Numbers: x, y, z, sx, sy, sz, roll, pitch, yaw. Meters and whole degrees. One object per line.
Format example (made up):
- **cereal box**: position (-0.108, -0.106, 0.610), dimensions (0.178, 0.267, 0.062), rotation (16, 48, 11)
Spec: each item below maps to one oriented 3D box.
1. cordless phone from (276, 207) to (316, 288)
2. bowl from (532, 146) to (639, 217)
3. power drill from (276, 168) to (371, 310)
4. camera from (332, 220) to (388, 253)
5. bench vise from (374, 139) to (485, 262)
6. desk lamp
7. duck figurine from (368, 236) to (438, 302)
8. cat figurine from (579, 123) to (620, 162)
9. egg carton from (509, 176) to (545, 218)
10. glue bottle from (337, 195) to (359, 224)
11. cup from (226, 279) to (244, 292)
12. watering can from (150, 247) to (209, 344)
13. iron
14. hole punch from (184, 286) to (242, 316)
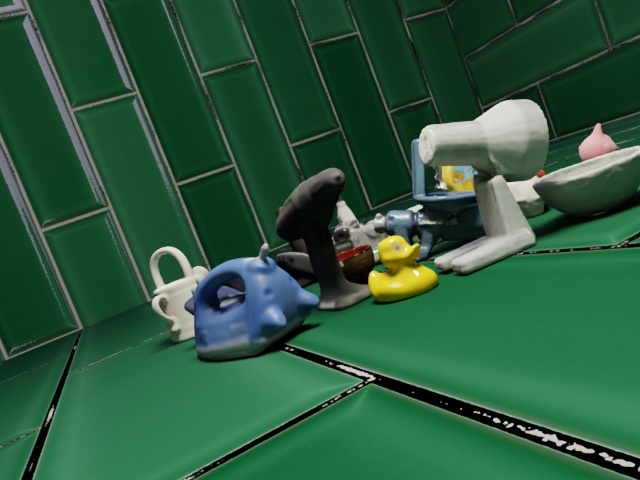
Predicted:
- **cordless phone**: position (-0.060, 0.013, 1.317), dimensions (0.094, 0.185, 0.147), rotation (-23, 5, -24)
- **bowl**: position (0.418, -0.080, 0.875), dimensions (0.167, 0.075, 0.167), rotation (-21, 4, 2)
- **power drill**: position (0.008, 0.003, 0.917), dimensions (0.076, 0.208, 0.229), rotation (-23, 5, -28)
- **camera**: position (0.098, -0.005, 1.342), dimensions (0.143, 0.101, 0.137), rotation (-19, 4, 26)
- **bench vise**: position (0.190, -0.082, 1.034), dimensions (0.207, 0.220, 0.121), rotation (-21, 4, -4)
- **desk lamp**: position (0.243, -0.085, 0.841), dimensions (0.203, 0.213, 0.117), rotation (-22, 4, -14)
- **duck figurine**: position (0.109, 0.037, 0.820), dimensions (0.104, 0.086, 0.078), rotation (-18, 5, 40)
- **cat figurine**: position (0.506, -0.149, 1.024), dimensions (0.067, 0.118, 0.128), rotation (-20, 4, 18)
- **egg carton**: position (0.381, -0.080, 1.102), dimensions (0.107, 0.069, 0.150), rotation (-20, 4, 20)
- **glue bottle**: position (0.072, -0.044, 1.485), dimensions (0.037, 0.173, 0.078), rotation (-23, 5, -21)
- **cup**: position (-0.183, 0.110, 1.306), dimensions (0.117, 0.095, 0.092), rotation (-19, 5, 31)
- **watering can**: position (-0.293, 0.106, 1.205), dimensions (0.101, 0.194, 0.173), rotation (-21, 4, 5)
- **iron**: position (-0.133, 0.097, 0.874), dimensions (0.257, 0.141, 0.119), rotation (-18, 5, 39)
- **hole punch**: position (-0.172, 0.127, 1.036), dimensions (0.100, 0.091, 0.109), rotation (-17, 5, 42)
